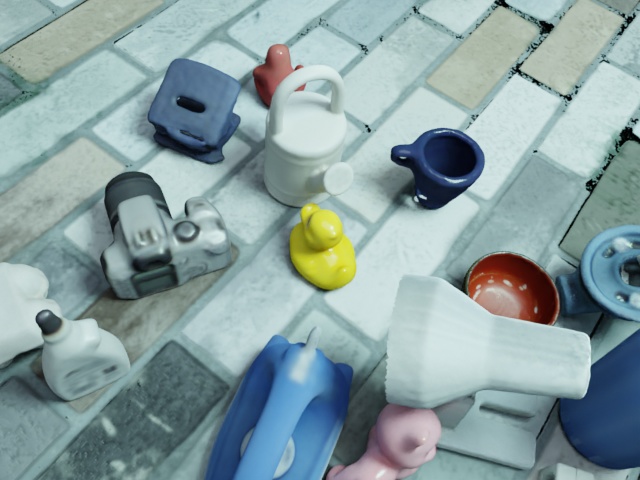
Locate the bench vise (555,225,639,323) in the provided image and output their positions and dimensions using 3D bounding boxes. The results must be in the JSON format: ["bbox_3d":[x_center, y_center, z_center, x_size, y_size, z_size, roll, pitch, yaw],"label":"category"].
[{"bbox_3d":[0.396,0.019,0.643,0.208,0.220,0.121,-14,63,-14],"label":"bench vise"}]

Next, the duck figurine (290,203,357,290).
[{"bbox_3d":[0.006,0.002,0.684,0.078,0.086,0.104,-25,66,-19],"label":"duck figurine"}]

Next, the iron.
[{"bbox_3d":[-0.051,0.204,0.530,0.118,0.141,0.258,21,60,6],"label":"iron"}]

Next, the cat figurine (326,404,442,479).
[{"bbox_3d":[0.069,0.206,0.557,0.067,0.118,0.128,40,64,16],"label":"cat figurine"}]

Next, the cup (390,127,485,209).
[{"bbox_3d":[0.143,-0.085,0.745,0.118,0.095,0.091,7,60,-2],"label":"cup"}]

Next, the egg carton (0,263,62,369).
[{"bbox_3d":[-0.354,0.090,0.602,0.150,0.069,0.107,-28,67,-20],"label":"egg carton"}]

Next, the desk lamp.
[{"bbox_3d":[0.149,0.128,0.555,0.203,0.213,0.118,14,60,2],"label":"desk lamp"}]

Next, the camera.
[{"bbox_3d":[-0.189,-0.022,0.667,0.143,0.101,0.136,-19,64,-16],"label":"camera"}]

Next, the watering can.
[{"bbox_3d":[-0.012,-0.127,0.694,0.172,0.194,0.101,41,64,16],"label":"watering can"}]

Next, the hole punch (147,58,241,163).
[{"bbox_3d":[-0.164,-0.172,0.761,0.108,0.091,0.101,21,60,6],"label":"hole punch"}]

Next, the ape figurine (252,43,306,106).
[{"bbox_3d":[-0.057,-0.238,0.811,0.078,0.092,0.076,11,60,0],"label":"ape figurine"}]

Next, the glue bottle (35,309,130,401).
[{"bbox_3d":[-0.236,0.104,0.548,0.078,0.173,0.037,-23,65,-18],"label":"glue bottle"}]
